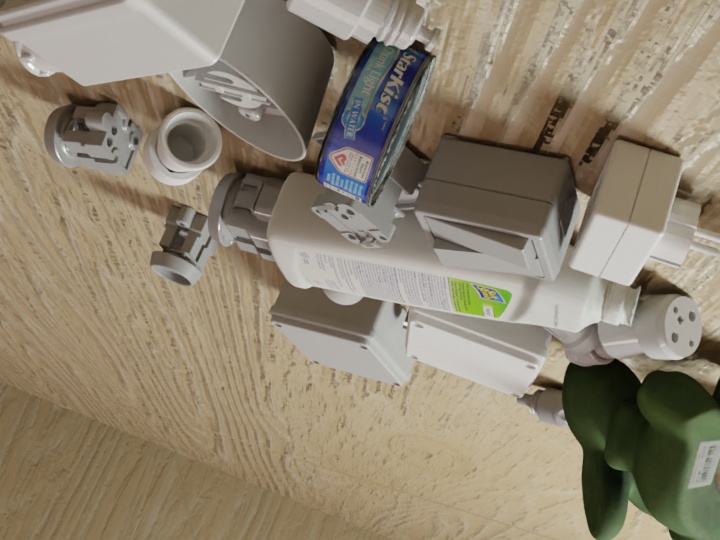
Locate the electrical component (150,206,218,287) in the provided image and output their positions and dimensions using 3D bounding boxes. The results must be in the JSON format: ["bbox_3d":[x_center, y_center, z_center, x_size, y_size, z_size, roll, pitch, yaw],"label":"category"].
[{"bbox_3d":[-0.157,-0.019,0.961,0.048,0.055,0.066,17,161,15],"label":"electrical component"}]

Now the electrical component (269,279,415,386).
[{"bbox_3d":[-0.011,0.053,0.990,0.109,0.056,0.108,12,159,28],"label":"electrical component"}]

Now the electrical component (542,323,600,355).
[{"bbox_3d":[0.152,0.034,0.783,0.046,0.040,0.040,34,159,-18],"label":"electrical component"}]

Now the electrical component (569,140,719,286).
[{"bbox_3d":[0.164,-0.024,0.596,0.076,0.047,0.083,18,162,8],"label":"electrical component"}]

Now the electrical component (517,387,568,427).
[{"bbox_3d":[0.177,0.127,1.017,0.061,0.035,0.035,10,158,40],"label":"electrical component"}]

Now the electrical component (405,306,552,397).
[{"bbox_3d":[0.095,0.047,0.855,0.109,0.056,0.108,20,161,8],"label":"electrical component"}]

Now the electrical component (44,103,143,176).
[{"bbox_3d":[-0.202,-0.099,0.808,0.055,0.048,0.066,7,157,19],"label":"electrical component"}]

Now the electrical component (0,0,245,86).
[{"bbox_3d":[-0.093,-0.142,0.468,0.109,0.108,0.056,3,156,45],"label":"electrical component"}]

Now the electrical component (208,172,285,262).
[{"bbox_3d":[-0.078,-0.041,0.808,0.057,0.058,0.078,15,160,13],"label":"electrical component"}]

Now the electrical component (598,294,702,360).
[{"bbox_3d":[0.198,0.039,0.734,0.045,0.045,0.055,34,158,-31],"label":"electrical component"}]

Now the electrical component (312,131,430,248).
[{"bbox_3d":[0.005,-0.052,0.673,0.081,0.063,0.042,38,157,-32],"label":"electrical component"}]

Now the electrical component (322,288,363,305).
[{"bbox_3d":[0.000,0.000,0.860,0.044,0.044,0.065,28,156,-17],"label":"electrical component"}]

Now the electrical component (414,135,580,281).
[{"bbox_3d":[0.076,-0.035,0.644,0.096,0.061,0.061,14,160,24],"label":"electrical component"}]

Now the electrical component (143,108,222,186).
[{"bbox_3d":[-0.126,-0.086,0.759,0.045,0.045,0.055,29,161,-18],"label":"electrical component"}]

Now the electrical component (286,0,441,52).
[{"bbox_3d":[0.002,-0.127,0.508,0.078,0.040,0.040,26,161,-11],"label":"electrical component"}]

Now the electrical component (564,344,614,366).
[{"bbox_3d":[0.183,0.054,0.809,0.035,0.035,0.061,31,158,-25],"label":"electrical component"}]

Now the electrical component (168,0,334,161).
[{"bbox_3d":[-0.064,-0.109,0.592,0.099,0.064,0.099,20,161,7],"label":"electrical component"}]

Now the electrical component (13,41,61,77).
[{"bbox_3d":[-0.178,-0.143,0.662,0.062,0.048,0.048,5,155,25],"label":"electrical component"}]
